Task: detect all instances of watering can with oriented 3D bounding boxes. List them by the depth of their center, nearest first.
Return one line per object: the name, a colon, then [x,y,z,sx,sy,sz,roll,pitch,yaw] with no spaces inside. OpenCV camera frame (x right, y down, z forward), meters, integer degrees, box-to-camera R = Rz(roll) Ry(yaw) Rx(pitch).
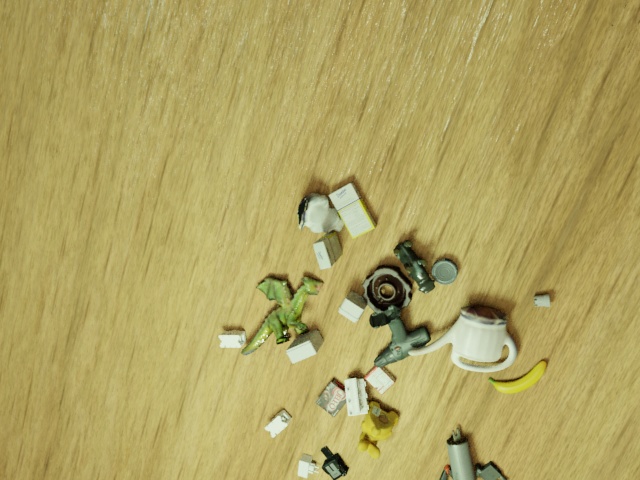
watering can: [0.477,0.320,1.686,0.348,0.105,0.222,8,102,3]

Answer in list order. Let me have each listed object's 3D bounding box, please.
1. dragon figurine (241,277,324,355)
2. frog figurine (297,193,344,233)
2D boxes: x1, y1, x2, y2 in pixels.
dragon figurine: [-0.162,0.257,1.912,0.407,0.121,0.246,-24,74,18]
frog figurine: [0.005,-0.091,1.799,0.159,0.123,0.137,7,95,-20]
